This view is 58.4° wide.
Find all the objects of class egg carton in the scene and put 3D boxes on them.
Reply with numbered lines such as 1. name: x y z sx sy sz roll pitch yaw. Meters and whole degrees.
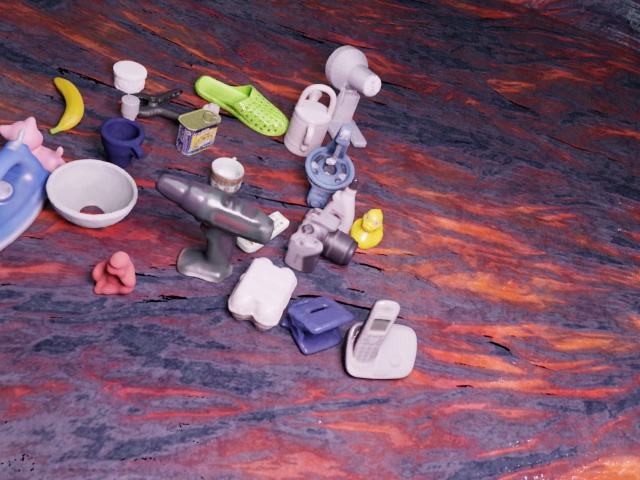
1. egg carton: -0.112 0.103 1.125 0.107 0.069 0.150 25 43 -1

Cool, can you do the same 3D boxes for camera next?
1. camera: 0.012 0.004 1.254 0.137 0.100 0.143 28 43 2

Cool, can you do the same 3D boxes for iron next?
1. iron: -0.585 -0.083 1.033 0.119 0.141 0.258 17 44 -9

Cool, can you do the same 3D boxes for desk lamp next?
1. desk lamp: 0.088 -0.403 1.596 0.118 0.213 0.203 -6 52 -29

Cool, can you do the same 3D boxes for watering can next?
1. watering can: -0.023 -0.325 1.484 0.101 0.194 0.172 -3 50 -27

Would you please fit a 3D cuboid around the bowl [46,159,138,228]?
1. bowl: -0.452 -0.079 1.139 0.168 0.074 0.167 13 45 -13

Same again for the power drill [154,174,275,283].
1. power drill: -0.211 -0.016 1.093 0.230 0.208 0.075 15 44 -11

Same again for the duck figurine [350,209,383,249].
1. duck figurine: 0.122 -0.038 1.356 0.077 0.086 0.105 34 44 9

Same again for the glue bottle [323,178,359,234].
1. glue bottle: 0.051 -0.076 1.296 0.078 0.173 0.037 30 44 5

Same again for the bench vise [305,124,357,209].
1. bench vise: 0.026 -0.210 1.379 0.122 0.219 0.207 9 46 -17

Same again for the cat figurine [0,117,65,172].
1. cat figurine: -0.575 -0.190 1.157 0.128 0.117 0.067 25 43 -1

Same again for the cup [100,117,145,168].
1. cup: -0.425 -0.197 1.249 0.117 0.095 0.092 44 46 18

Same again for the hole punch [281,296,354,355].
1. hole punch: -0.005 0.153 1.111 0.109 0.091 0.101 -14 56 -34

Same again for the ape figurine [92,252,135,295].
1. ape figurine: -0.367 0.056 1.037 0.077 0.092 0.076 34 44 9

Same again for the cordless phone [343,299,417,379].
1. cordless phone: 0.130 0.181 1.078 0.148 0.185 0.094 5 47 -21
